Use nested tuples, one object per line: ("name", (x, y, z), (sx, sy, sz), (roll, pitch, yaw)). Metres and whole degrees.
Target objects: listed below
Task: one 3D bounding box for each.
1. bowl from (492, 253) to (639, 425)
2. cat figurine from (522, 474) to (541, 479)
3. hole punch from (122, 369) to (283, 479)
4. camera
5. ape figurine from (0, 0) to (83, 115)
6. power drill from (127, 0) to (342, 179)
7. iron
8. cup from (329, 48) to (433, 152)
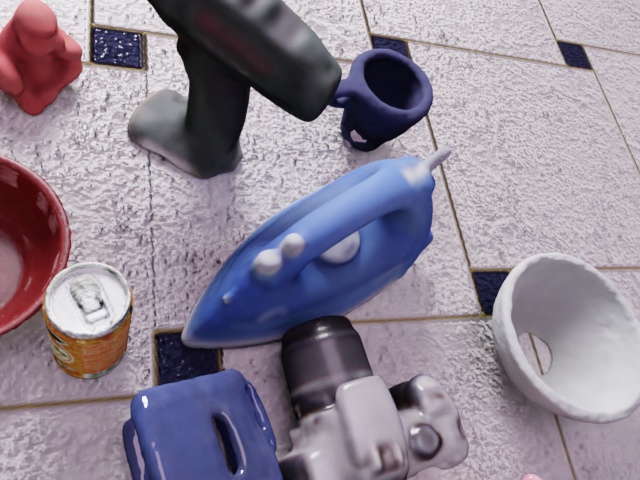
("bowl", (0.231, 0.101, 0.564), (0.168, 0.074, 0.167), (10, 61, -17))
("cat figurine", (0.184, 0.246, 0.443), (0.067, 0.117, 0.127), (-5, 66, -24))
("hole punch", (-0.079, 0.147, 0.403), (0.101, 0.091, 0.108), (-15, 70, -28))
("camera", (0.032, 0.127, 0.453), (0.143, 0.100, 0.136), (-7, 67, -25))
("ape figurine", (-0.247, -0.168, 0.499), (0.078, 0.092, 0.076), (-15, 70, -28))
("power drill", (-0.103, -0.151, 0.479), (0.230, 0.208, 0.076), (29, 57, -6))
("iron", (0.004, 0.002, 0.483), (0.259, 0.141, 0.118), (-31, 78, -32))
("cup", (0.048, -0.136, 0.601), (0.118, 0.095, 0.091), (-11, 69, -27))
